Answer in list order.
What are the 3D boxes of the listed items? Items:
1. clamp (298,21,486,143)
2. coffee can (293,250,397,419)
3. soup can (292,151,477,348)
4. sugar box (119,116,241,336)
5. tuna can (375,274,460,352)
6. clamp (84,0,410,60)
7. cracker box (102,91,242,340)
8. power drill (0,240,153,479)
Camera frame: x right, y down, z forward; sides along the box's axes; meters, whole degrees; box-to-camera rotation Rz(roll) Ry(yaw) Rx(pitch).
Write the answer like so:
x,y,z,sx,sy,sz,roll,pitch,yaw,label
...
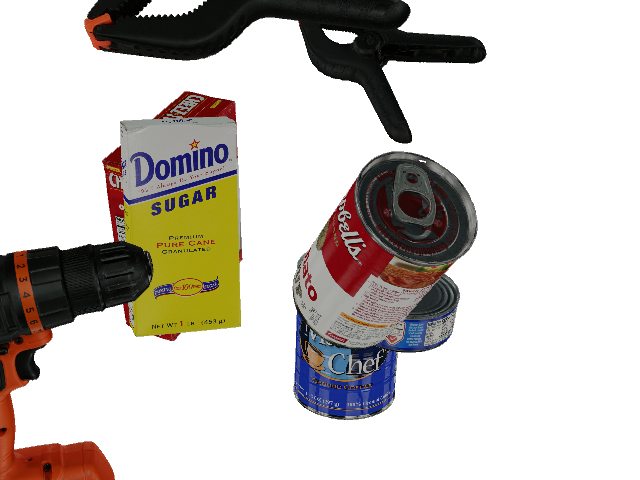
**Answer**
x,y,z,sx,sy,sz,roll,pitch,yaw,label
0.056,-0.168,0.932,0.120,0.172,0.039,-38,-24,-20,clamp
0.026,0.087,1.037,0.103,0.140,0.103,2,25,-1,coffee can
0.032,0.008,0.579,0.068,0.068,0.102,0,-30,-24,soup can
-0.116,-0.013,0.890,0.093,0.176,0.048,-5,16,-16,sugar box
0.062,0.050,0.823,0.086,0.034,0.086,5,28,-3,tuna can
-0.054,-0.172,0.721,0.210,0.165,0.036,-31,-18,-8,clamp
-0.153,-0.027,1.143,0.072,0.214,0.164,14,38,20,cracker box
-0.189,0.094,0.700,0.184,0.188,0.057,-11,26,-8,power drill
